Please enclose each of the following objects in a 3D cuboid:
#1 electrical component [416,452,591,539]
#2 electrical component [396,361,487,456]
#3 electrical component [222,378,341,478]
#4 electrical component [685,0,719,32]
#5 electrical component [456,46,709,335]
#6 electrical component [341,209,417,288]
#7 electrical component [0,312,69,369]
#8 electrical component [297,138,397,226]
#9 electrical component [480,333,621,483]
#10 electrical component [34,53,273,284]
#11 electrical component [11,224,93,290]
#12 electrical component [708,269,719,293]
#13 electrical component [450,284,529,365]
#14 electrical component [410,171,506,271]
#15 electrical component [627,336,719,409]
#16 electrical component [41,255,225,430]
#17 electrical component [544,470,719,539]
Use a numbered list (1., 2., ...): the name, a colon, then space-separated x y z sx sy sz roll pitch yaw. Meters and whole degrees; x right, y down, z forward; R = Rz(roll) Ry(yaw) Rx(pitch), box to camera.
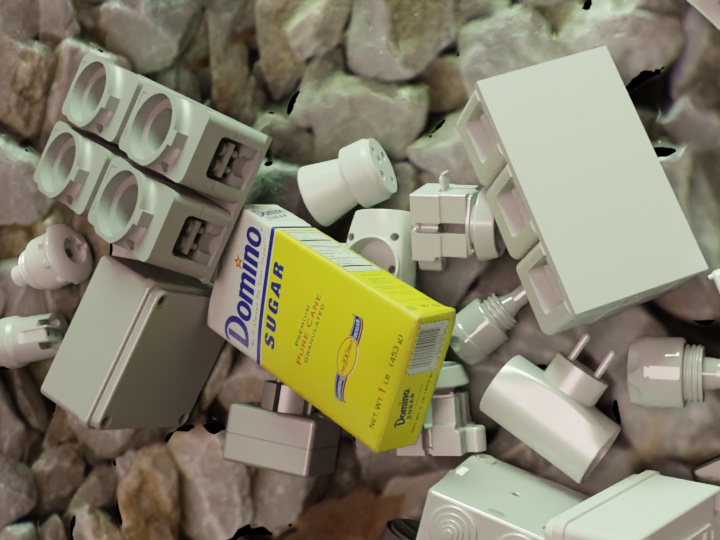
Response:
1. electrical component: 0.088 0.155 0.648 0.100 0.100 0.048 19 105 23
2. electrical component: 0.048 0.089 0.699 0.066 0.048 0.055 -4 91 23
3. electrical component: -0.050 0.097 0.737 0.066 0.047 0.076 8 88 23
4. electrical component: 0.239 -0.175 0.632 0.079 0.063 0.121 -45 71 13
5. electrical component: 0.130 -0.047 0.654 0.089 0.061 0.150 -18 77 -14
6. electrical component: 0.000 0.000 0.727 0.079 0.044 0.077 1 84 28
7. electrical component: -0.253 0.053 0.831 0.046 0.040 0.040 -11 81 15
8. electrical component: -0.008 -0.060 0.735 0.055 0.045 0.045 -23 77 19
9. electrical component: 0.127 0.077 0.667 0.077 0.043 0.079 36 99 21
10. electrical component: -0.155 -0.078 0.752 0.186 0.060 0.105 30 98 46
11. electrical component: -0.242 -0.005 0.829 0.062 0.048 0.048 -22 77 27
12. electrical component: 0.243 0.024 0.613 0.061 0.062 0.096 -23 77 19
13. electrical component: 0.085 0.032 0.694 0.061 0.035 0.035 -40 72 12
14. electrical component: 0.065 -0.031 0.699 0.055 0.048 0.066 3 107 22
15. electrical component: 0.193 0.061 0.641 0.062 0.043 0.043 0 85 22
16. electrical component: -0.150 0.052 0.750 0.056 0.109 0.108 29 97 25
17. electrical component: 0.155 0.179 0.597 0.056 0.109 0.108 4 100 43
